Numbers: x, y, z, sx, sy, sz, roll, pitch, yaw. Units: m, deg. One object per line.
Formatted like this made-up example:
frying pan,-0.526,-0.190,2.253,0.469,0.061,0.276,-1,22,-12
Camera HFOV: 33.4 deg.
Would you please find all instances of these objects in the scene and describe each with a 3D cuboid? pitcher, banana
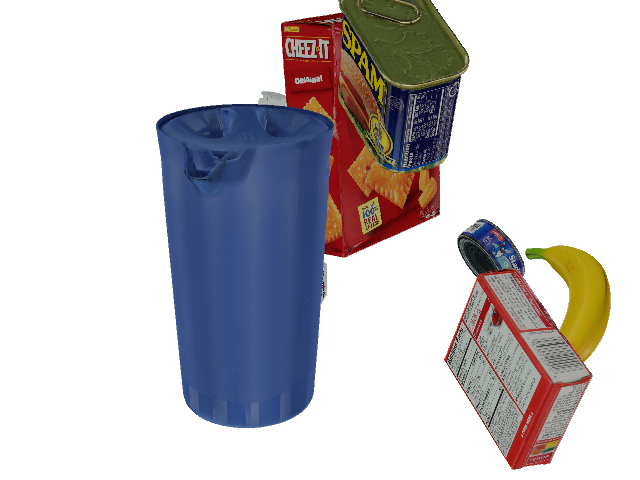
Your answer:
pitcher,-0.054,0.015,0.849,0.149,0.243,0.145,-9,23,-24
banana,0.239,0.056,1.003,0.070,0.037,0.197,-27,25,18

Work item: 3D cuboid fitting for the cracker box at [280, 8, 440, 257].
cracker box,0.046,-0.108,1.020,0.072,0.214,0.163,12,22,39

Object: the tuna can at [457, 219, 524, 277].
tuna can,0.203,0.018,1.280,0.033,0.086,0.086,-36,10,-14

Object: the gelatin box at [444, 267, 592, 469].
gelatin box,0.110,0.071,0.604,0.030,0.073,0.089,-6,42,-22

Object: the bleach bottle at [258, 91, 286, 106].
bleach bottle,-0.066,-0.047,1.245,0.102,0.251,0.068,-2,21,-32

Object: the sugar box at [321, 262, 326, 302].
sugar box,-0.060,0.067,1.048,0.093,0.048,0.176,6,26,14

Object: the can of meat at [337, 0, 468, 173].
can of meat,0.049,-0.105,0.693,0.057,0.102,0.084,-16,-37,-14
